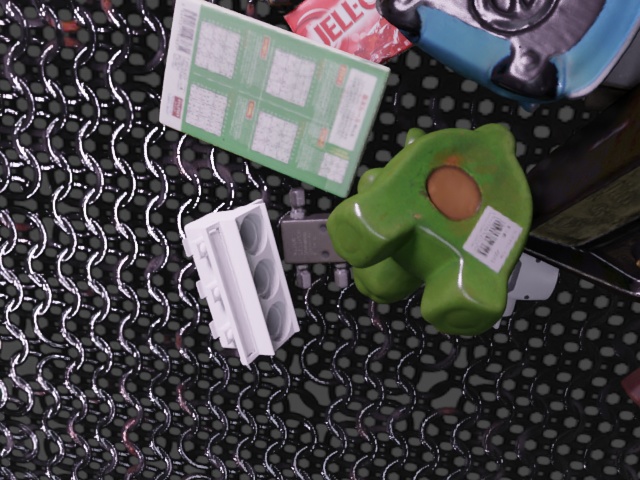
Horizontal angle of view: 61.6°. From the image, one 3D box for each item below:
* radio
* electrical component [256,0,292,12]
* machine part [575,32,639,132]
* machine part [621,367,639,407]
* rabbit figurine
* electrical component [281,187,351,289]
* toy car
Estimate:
[{"bbox_3d":[0.237,-0.037,0.334,0.131,0.229,0.073,26,66,-4],"label":"radio"},{"bbox_3d":[-0.027,-0.226,0.400,0.078,0.045,0.102,-15,110,-17],"label":"electrical component"},{"bbox_3d":[0.228,-0.184,0.357,0.079,0.079,0.243,13,107,4],"label":"machine part"},{"bbox_3d":[0.322,0.161,0.408,0.179,0.179,0.056,38,106,-5],"label":"machine part"},{"bbox_3d":[0.069,-0.013,0.406,0.121,0.170,0.159,27,68,-3],"label":"rabbit figurine"},{"bbox_3d":[-0.001,-0.001,0.475,0.063,0.021,0.093,-3,106,9],"label":"electrical component"},{"bbox_3d":[0.123,-0.148,0.359,0.162,0.103,0.109,28,96,22],"label":"toy car"}]
